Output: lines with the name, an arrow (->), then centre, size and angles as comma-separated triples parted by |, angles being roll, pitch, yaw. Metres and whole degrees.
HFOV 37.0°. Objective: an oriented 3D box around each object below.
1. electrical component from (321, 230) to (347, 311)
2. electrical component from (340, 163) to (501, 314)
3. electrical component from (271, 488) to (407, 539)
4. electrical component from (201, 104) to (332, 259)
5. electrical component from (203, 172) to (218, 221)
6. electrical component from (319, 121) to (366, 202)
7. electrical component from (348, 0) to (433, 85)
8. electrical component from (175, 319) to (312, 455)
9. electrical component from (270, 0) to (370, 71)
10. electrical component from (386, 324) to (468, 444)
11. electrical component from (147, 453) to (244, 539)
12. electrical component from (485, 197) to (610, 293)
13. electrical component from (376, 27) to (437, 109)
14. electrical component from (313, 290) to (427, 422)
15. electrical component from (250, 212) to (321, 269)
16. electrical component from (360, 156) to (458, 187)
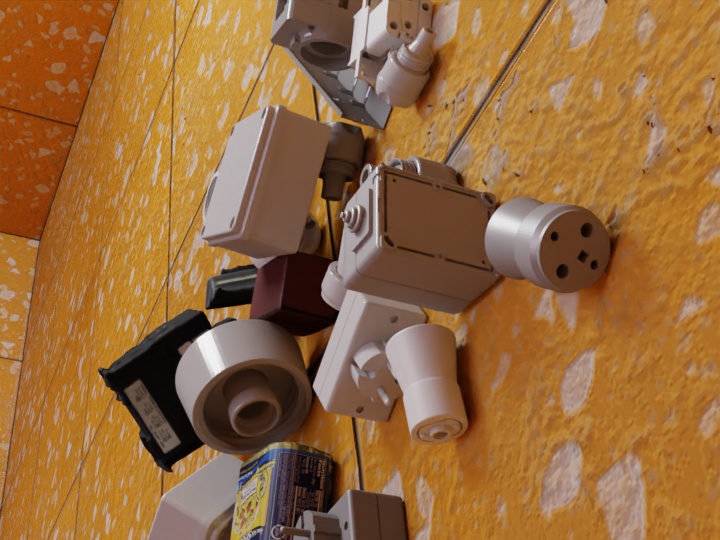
electrical component -> 0.000, 0.000, 0.784 | 0.045, 0.045, 0.055 | -114, 42, -58
electrical component -> 0.029, -0.017, 0.651 | 0.061, 0.096, 0.061 | 132, 145, -51
electrical component -> -0.019, 0.174, 0.683 | 0.065, 0.077, 0.047 | 125, 150, -42
electrical component -> -0.077, -0.068, 0.870 | 0.109, 0.056, 0.108 | -5, 68, 67
electrical component -> -0.106, -0.063, 1.062 | 0.150, 0.062, 0.089 | -166, 90, -69
electrical component -> -0.019, -0.088, 0.887 | 0.043, 0.043, 0.062 | 165, 114, -66
electrical component -> 0.025, -0.185, 0.837 | 0.064, 0.042, 0.081 | -28, 53, 58
electrical component -> -0.091, 0.101, 0.871 | 0.108, 0.108, 0.060 | -66, 30, 25
electrical component -> -0.024, -0.205, 0.904 | 0.050, 0.089, 0.055 | 150, 130, -62
electrical component -> 0.042, 0.071, 0.644 | 0.044, 0.044, 0.065 | -56, 34, 43
electrical component -> -0.131, 0.222, 0.893 | 0.109, 0.056, 0.108 | -27, -39, -66
electrical component -> 0.096, -0.013, 0.553 | 0.055, 0.045, 0.045 | -158, 82, -68
electrical component -> 0.037, -0.151, 0.795 | 0.061, 0.035, 0.035 | -58, 28, 35
electrical component -> 0.011, 0.063, 0.716 | 0.075, 0.047, 0.083 | -128, 55, -63
electrical component -> -0.067, -0.027, 0.955 | 0.047, 0.055, 0.055 | -33, 48, 56
electrical component -> 0.031, -0.055, 0.714 | 0.043, 0.062, 0.043 | -168, 90, -68
